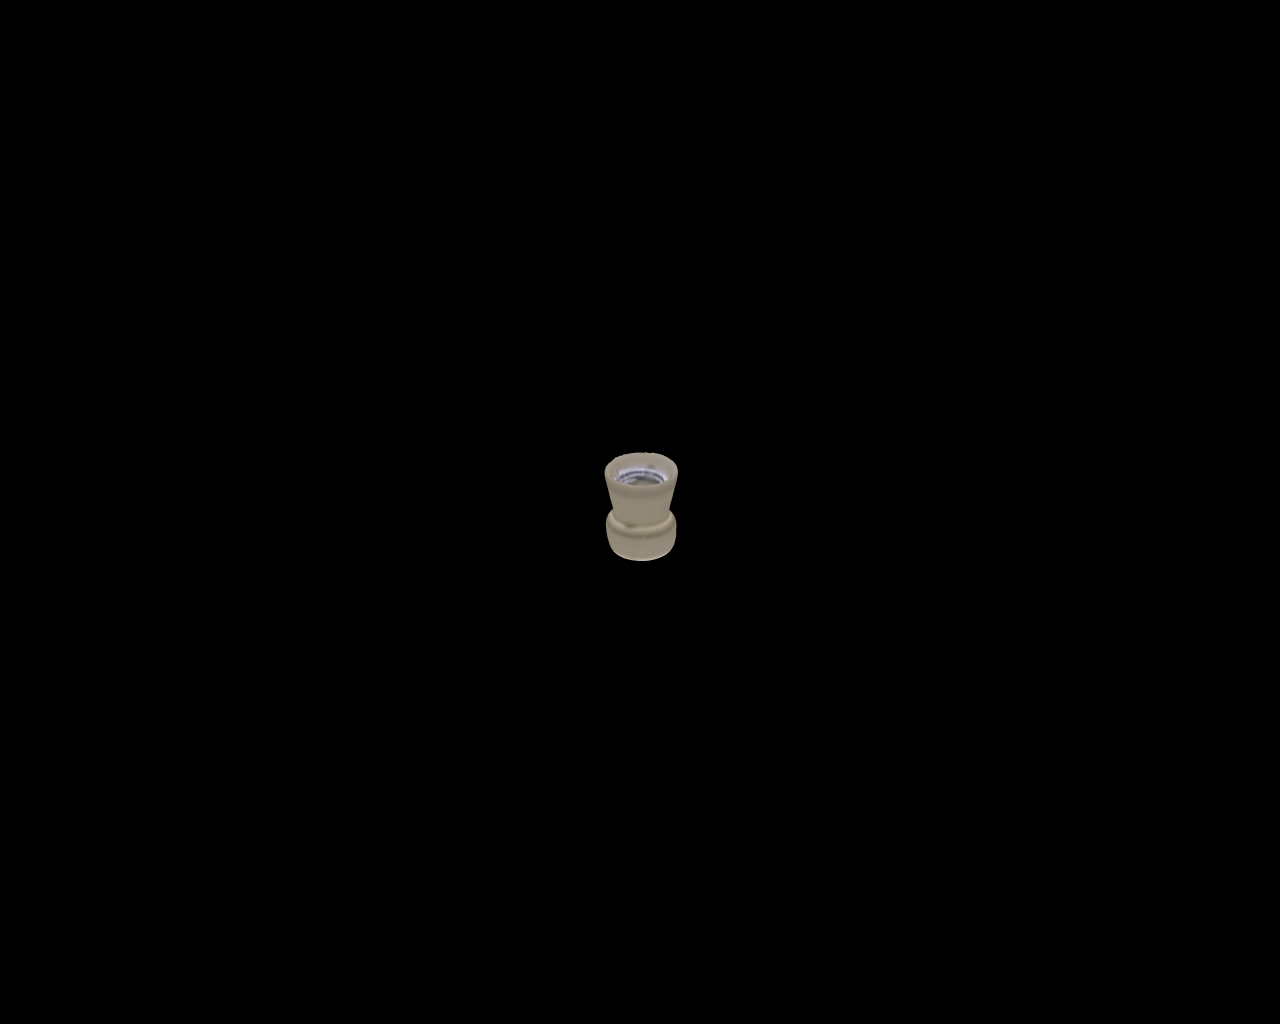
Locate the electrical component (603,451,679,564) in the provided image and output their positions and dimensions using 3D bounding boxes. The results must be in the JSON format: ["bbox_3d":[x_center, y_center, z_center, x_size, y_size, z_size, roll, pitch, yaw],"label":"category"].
[{"bbox_3d":[0.001,-0.003,0.650,0.045,0.055,0.045,0,31,0],"label":"electrical component"}]
